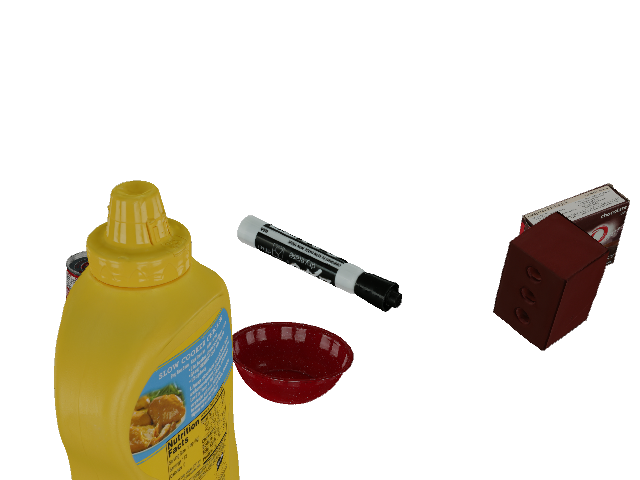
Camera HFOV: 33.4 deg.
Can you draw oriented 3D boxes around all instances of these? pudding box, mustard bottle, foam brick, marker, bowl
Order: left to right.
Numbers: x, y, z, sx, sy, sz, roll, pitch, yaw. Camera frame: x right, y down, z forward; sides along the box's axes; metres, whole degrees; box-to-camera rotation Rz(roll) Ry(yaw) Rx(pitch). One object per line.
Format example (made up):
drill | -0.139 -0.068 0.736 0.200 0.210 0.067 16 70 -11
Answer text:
mustard bottle | -0.072 0.065 0.453 0.058 0.192 0.096 14 31 23
bowl | -0.040 0.162 1.360 0.162 0.055 0.162 4 21 -2
marker | -0.001 0.014 0.673 0.121 0.020 0.020 25 12 28
foam brick | 0.168 0.030 0.782 0.051 0.078 0.053 -28 52 -29
pudding box | 0.255 -0.001 1.094 0.113 0.090 0.039 -22 49 -20

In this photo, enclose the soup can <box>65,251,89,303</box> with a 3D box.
soup can | -0.230 0.070 1.106 0.068 0.102 0.068 5 21 -2
